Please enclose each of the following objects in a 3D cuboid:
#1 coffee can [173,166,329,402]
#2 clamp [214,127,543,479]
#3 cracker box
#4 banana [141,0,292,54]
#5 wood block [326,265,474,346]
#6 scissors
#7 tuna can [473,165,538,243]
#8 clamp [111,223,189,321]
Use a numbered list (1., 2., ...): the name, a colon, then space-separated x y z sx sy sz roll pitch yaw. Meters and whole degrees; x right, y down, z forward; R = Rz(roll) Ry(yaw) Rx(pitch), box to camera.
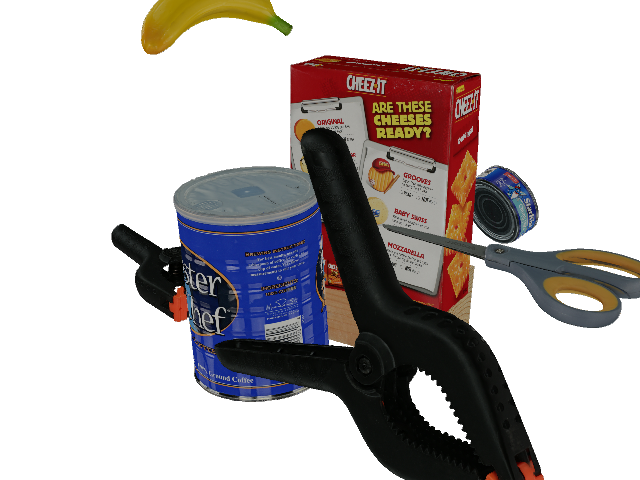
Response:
1. coffee can: -0.047 0.029 0.764 0.103 0.140 0.103 -3 22 1
2. clamp: 0.033 0.050 0.554 0.210 0.165 0.036 36 32 32
3. cracker box: 0.057 -0.054 0.984 0.164 0.214 0.072 12 24 28
4. banana: -0.106 -0.216 1.008 0.070 0.037 0.197 46 39 19
5. wood block: 0.051 0.059 1.161 0.206 0.091 0.090 14 27 26
6. scissors: 0.130 0.022 0.751 0.202 0.016 0.096 7 30 17
7. tuna can: 0.205 -0.040 1.214 0.033 0.086 0.086 -33 15 -25
8. clamp: -0.134 0.022 1.053 0.120 0.039 0.172 -14 33 -14
